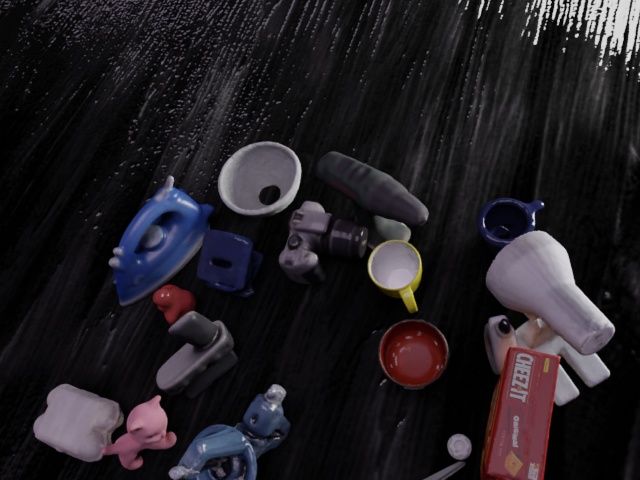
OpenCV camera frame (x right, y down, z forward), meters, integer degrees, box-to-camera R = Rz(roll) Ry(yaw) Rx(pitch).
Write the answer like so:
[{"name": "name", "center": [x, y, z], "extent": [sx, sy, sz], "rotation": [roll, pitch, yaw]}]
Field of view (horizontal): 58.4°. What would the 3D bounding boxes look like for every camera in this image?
[{"name": "camera", "center": [0.009, 0.004, 1.034], "extent": [0.136, 0.101, 0.143], "rotation": [11, 67, 18]}]

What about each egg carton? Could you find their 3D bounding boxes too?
[{"name": "egg carton", "center": [-0.421, 0.319, 1.000], "extent": [0.150, 0.069, 0.107], "rotation": [12, 68, 18]}]

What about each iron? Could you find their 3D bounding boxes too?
[{"name": "iron", "center": [-0.325, 0.001, 1.092], "extent": [0.118, 0.142, 0.258], "rotation": [28, 74, 24]}]

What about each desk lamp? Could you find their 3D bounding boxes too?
[{"name": "desk lamp", "center": [0.341, 0.113, 0.837], "extent": [0.118, 0.214, 0.203], "rotation": [-31, 61, -3]}]

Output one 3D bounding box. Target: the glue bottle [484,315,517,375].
[{"name": "glue bottle", "center": [0.272, 0.148, 0.859], "extent": [0.037, 0.173, 0.078], "rotation": [-16, 62, 6]}]

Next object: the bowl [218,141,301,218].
[{"name": "bowl", "center": [-0.111, -0.107, 1.132], "extent": [0.167, 0.075, 0.167], "rotation": [-5, 63, 11]}]

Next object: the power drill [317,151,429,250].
[{"name": "power drill", "center": [0.097, -0.055, 0.980], "extent": [0.229, 0.209, 0.076], "rotation": [37, 77, 26]}]

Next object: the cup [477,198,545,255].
[{"name": "cup", "center": [0.324, -0.019, 0.974], "extent": [0.118, 0.095, 0.091], "rotation": [-30, 61, -2]}]

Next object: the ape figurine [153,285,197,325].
[{"name": "ape figurine", "center": [-0.274, 0.113, 1.053], "extent": [0.076, 0.092, 0.078], "rotation": [-6, 63, 11]}]

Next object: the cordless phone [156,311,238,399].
[{"name": "cordless phone", "center": [-0.228, 0.183, 0.955], "extent": [0.148, 0.185, 0.094], "rotation": [-43, 63, -9]}]

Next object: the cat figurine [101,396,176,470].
[{"name": "cat figurine", "center": [-0.298, 0.317, 0.944], "extent": [0.128, 0.118, 0.067], "rotation": [-34, 61, -4]}]

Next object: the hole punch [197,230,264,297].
[{"name": "hole punch", "center": [-0.170, 0.044, 1.063], "extent": [0.108, 0.091, 0.101], "rotation": [13, 68, 19]}]

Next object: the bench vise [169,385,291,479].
[{"name": "bench vise", "center": [-0.141, 0.300, 0.856], "extent": [0.121, 0.220, 0.207], "rotation": [13, 68, 19]}]
